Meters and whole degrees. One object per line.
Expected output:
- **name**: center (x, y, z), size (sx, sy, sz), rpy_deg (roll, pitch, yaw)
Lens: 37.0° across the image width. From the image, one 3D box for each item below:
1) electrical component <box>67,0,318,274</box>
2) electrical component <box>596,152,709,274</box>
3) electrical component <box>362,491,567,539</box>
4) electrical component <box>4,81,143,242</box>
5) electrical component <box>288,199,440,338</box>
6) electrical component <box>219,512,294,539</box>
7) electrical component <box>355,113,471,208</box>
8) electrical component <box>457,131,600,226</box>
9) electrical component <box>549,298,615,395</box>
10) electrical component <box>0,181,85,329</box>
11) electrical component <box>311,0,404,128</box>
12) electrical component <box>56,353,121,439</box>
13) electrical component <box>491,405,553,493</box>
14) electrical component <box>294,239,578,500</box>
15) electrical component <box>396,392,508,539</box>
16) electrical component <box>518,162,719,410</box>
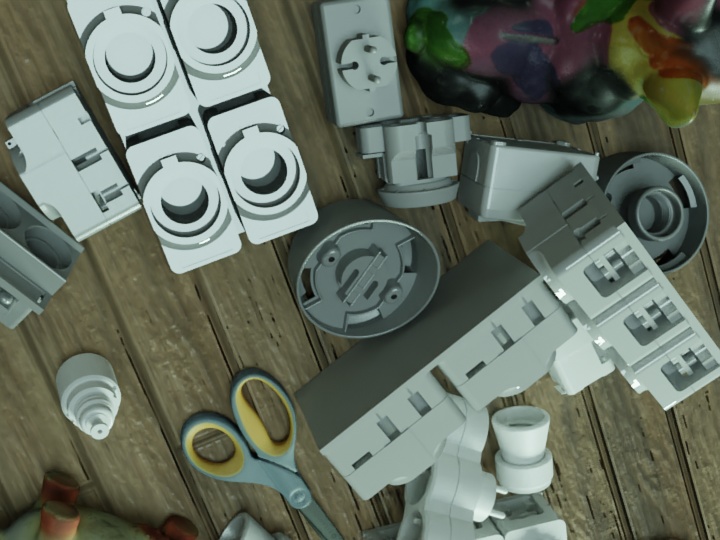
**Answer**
- **electrical component**: center (-0.108, -0.103, 0.707), size (0.105, 0.060, 0.186), rpy_deg (-21, 108, -7)
- **electrical component**: center (0.208, -0.040, 0.806), size (0.099, 0.064, 0.099), rpy_deg (0, 91, -17)
- **electrical component**: center (0.086, 0.240, 0.840), size (0.150, 0.061, 0.089), rpy_deg (-11, 106, -10)
- **electrical component**: center (-0.190, -0.069, 0.703), size (0.056, 0.050, 0.089), rpy_deg (-29, 109, -4)
- **electrical component**: center (0.000, 0.000, 0.753), size (0.099, 0.064, 0.099), rpy_deg (-8, 116, -17)
- **electrical component**: center (-0.075, 0.214, 0.806), size (0.055, 0.045, 0.045), rpy_deg (35, 95, -19)
- **electrical component**: center (0.039, -0.076, 0.750), size (0.078, 0.058, 0.057), rpy_deg (-9, 103, -11)
- **electrical component**: center (0.125, -0.061, 0.770), size (0.096, 0.061, 0.061), rpy_deg (4, 103, -14)
- **electrical component**: center (0.159, 0.056, 0.819), size (0.081, 0.042, 0.063), rpy_deg (-30, 110, -3)
- **electrical component**: center (-0.250, -0.023, 0.694), size (0.121, 0.078, 0.063), rpy_deg (41, 115, -19)
- **electrical component**: center (0.002, -0.138, 0.715), size (0.047, 0.075, 0.083), rpy_deg (-11, 107, -10)
- **electrical component**: center (-0.184, 0.089, 0.735), size (0.040, 0.078, 0.040), rpy_deg (-10, 119, -18)
- **electrical component**: center (0.126, 0.139, 0.832), size (0.045, 0.045, 0.055), rpy_deg (-10, 107, -10)
- **electrical component**: center (0.052, 0.070, 0.765), size (0.186, 0.105, 0.060), rpy_deg (-38, 109, -1)
- **electrical component**: center (0.076, 0.163, 0.795), size (0.074, 0.052, 0.138), rpy_deg (19, 63, -17)
- **electrical component**: center (0.175, 0.015, 0.727), size (0.062, 0.089, 0.150), rpy_deg (-36, 119, 13)
